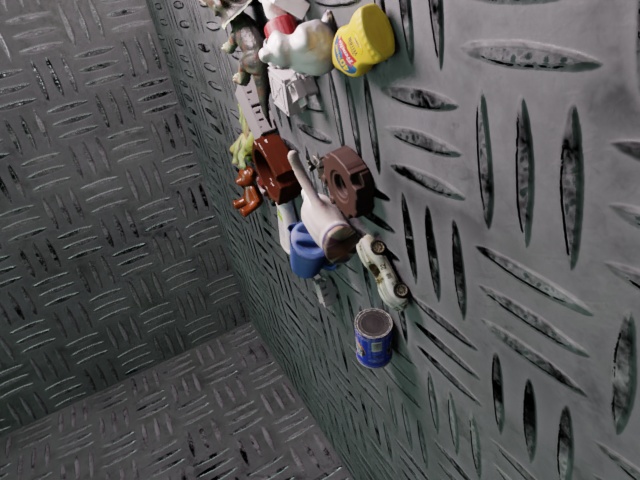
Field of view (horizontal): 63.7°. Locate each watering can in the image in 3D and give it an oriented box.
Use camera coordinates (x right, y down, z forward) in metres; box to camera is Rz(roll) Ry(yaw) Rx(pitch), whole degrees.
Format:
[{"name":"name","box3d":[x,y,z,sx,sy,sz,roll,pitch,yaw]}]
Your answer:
[{"name":"watering can","box3d":[0.004,-0.070,1.384,0.228,0.104,0.340,54,173,37]}]

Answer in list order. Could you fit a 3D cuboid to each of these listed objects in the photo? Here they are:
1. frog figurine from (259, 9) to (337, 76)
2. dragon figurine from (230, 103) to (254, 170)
[{"name":"frog figurine","box3d":[-0.042,-0.395,1.078,0.123,0.160,0.136,65,162,2]},{"name":"dragon figurine","box3d":[-0.277,-0.397,1.925,0.416,0.122,0.239,38,129,54]}]
